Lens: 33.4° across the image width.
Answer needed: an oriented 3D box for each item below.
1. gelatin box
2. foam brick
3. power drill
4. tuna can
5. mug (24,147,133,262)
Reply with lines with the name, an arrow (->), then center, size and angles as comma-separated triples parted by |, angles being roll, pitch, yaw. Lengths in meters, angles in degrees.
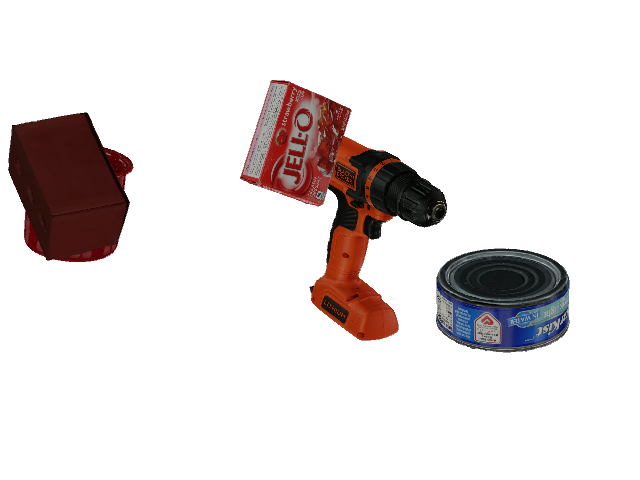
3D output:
gelatin box -> -0.019, -0.081, 0.894 | 0.073, 0.089, 0.030 | 18, -1, -41
foam brick -> -0.166, -0.035, 0.699 | 0.051, 0.078, 0.053 | -16, -27, -29
power drill -> 0.053, 0.002, 1.077 | 0.057, 0.188, 0.185 | -8, 27, -32
tuna can -> 0.117, 0.037, 0.689 | 0.086, 0.034, 0.086 | -3, 24, 1
mug -> -0.213, -0.028, 0.916 | 0.093, 0.081, 0.117 | 8, 21, -6
